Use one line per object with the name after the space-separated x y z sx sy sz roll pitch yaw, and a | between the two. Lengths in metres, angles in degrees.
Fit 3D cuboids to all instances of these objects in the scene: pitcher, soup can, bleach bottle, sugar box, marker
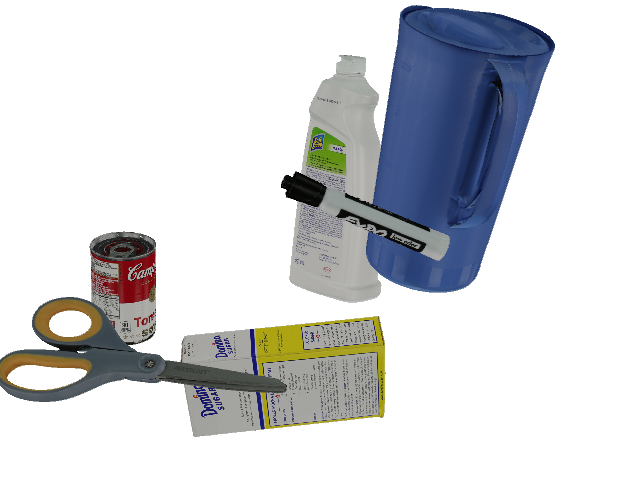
0.116 -0.074 0.942 0.145 0.243 0.149 22 29 22 | pitcher
-0.207 0.051 1.120 0.068 0.102 0.068 3 23 -1 | soup can
0.027 -0.068 1.131 0.103 0.251 0.067 16 16 36 | bleach bottle
-0.031 0.121 0.948 0.176 0.093 0.048 -4 36 -1 | sugar box
0.030 -0.017 0.720 0.121 0.020 0.020 23 -5 -11 | marker

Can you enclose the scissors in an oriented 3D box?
-0.126 0.075 0.751 0.201 0.096 0.016 -4 -43 0 | scissors
